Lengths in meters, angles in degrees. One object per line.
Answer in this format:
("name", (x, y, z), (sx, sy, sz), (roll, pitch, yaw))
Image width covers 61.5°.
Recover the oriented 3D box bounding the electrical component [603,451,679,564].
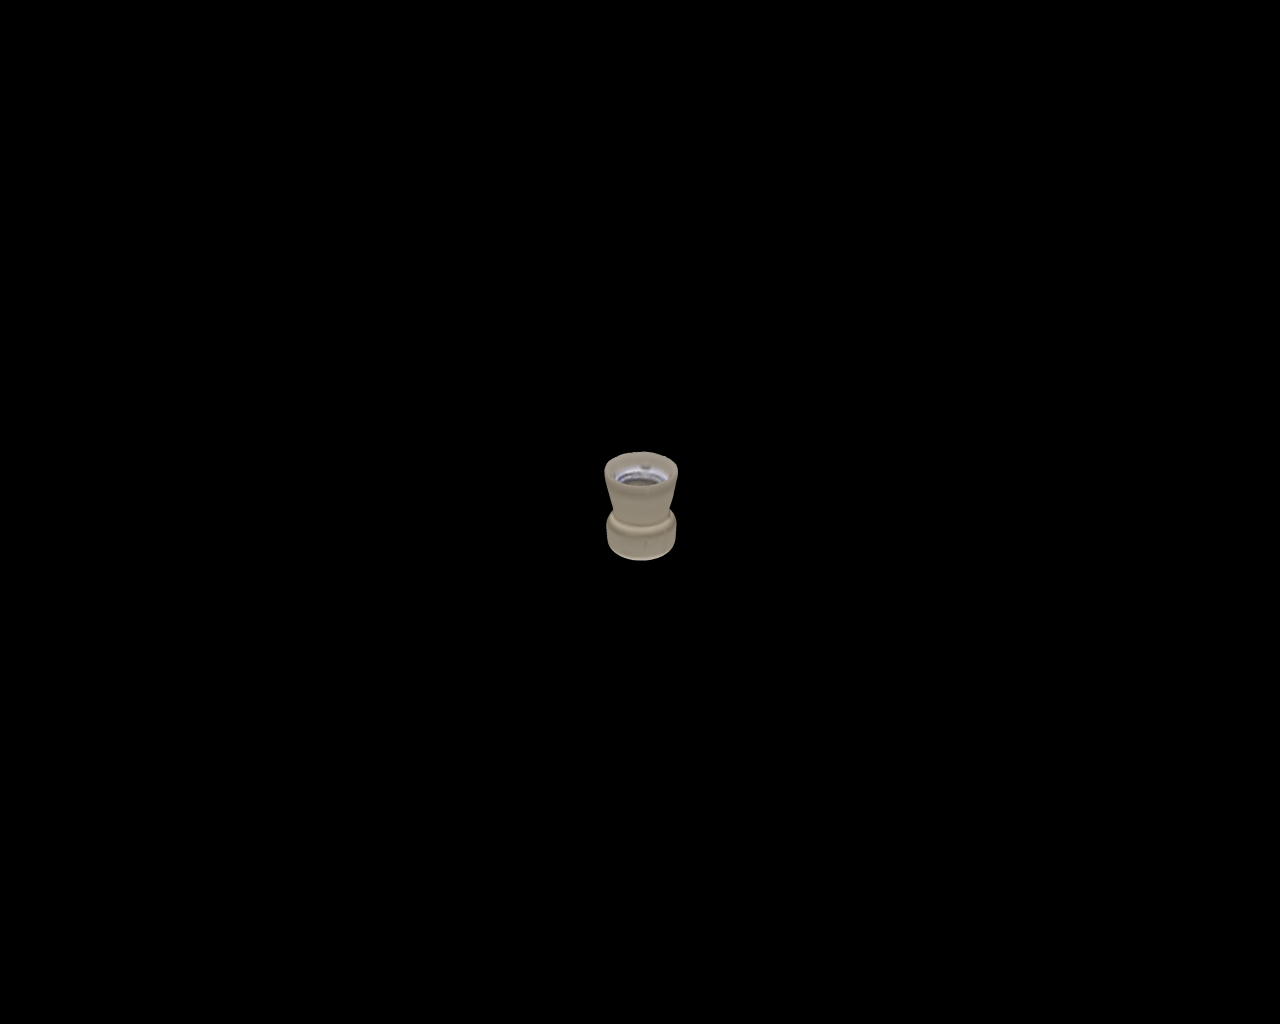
("electrical component", (0.001, -0.003, 0.650), (0.045, 0.055, 0.045), (0, 31, 0))
